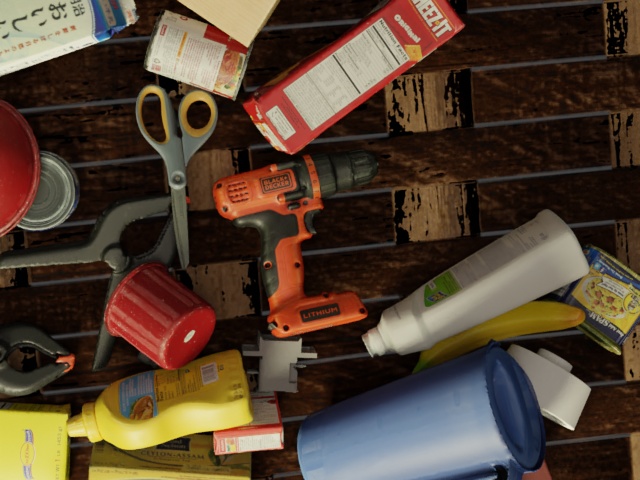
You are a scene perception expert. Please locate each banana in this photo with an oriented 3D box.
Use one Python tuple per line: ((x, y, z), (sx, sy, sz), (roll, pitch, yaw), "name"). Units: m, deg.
((0.192, 0.104, 1.177), (0.198, 0.069, 0.037), (-23, 126, 9), "banana")

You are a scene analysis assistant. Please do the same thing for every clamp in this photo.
((-0.218, 0.030, 1.149), (0.210, 0.036, 0.164), (-35, 106, -7), "clamp")
((-0.351, 0.133, 1.132), (0.171, 0.039, 0.120), (12, 77, -6), "clamp")

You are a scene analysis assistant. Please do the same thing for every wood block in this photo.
((-0.129, -0.302, 1.090), (0.206, 0.090, 0.091), (33, 118, -7), "wood block")

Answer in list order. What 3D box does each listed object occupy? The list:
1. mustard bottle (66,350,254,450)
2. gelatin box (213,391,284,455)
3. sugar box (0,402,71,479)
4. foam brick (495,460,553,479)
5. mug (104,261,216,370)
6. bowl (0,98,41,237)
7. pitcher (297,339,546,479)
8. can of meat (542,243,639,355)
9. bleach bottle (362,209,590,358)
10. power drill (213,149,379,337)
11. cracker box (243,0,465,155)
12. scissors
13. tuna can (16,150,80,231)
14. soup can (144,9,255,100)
((-0.169, 0.173, 1.113), (0.191, 0.096, 0.058), (-13, 122, -4), "mustard bottle")
((-0.079, 0.196, 1.151), (0.073, 0.089, 0.030), (-4, 109, -6), "gelatin box")
((-0.359, 0.221, 1.146), (0.176, 0.048, 0.093), (3, 94, -7), "sugar box")
((0.218, 0.246, 1.193), (0.053, 0.078, 0.051), (-24, 98, -2), "foam brick")
((-0.158, 0.083, 1.122), (0.082, 0.117, 0.093), (33, 99, 26), "mug")
((-0.371, -0.076, 1.092), (0.162, 0.055, 0.162), (-1, 87, 11), "bowl")
((0.100, 0.210, 1.103), (0.243, 0.149, 0.145), (-22, 90, 27), "pitcher")
((0.316, 0.065, 1.199), (0.102, 0.057, 0.084), (36, 88, -8), "can of meat")
((0.162, 0.057, 1.171), (0.251, 0.102, 0.068), (-27, 107, 3), "bleach bottle")
((-0.008, 0.001, 1.146), (0.184, 0.057, 0.187), (-14, 82, -7), "power drill")
((0.027, -0.178, 1.095), (0.213, 0.164, 0.072), (-37, 100, -2), "cracker box")
((-0.136, -0.077, 1.138), (0.096, 0.016, 0.202), (-20, 82, -12), "scissors")
((-0.300, -0.052, 1.135), (0.086, 0.034, 0.086), (0, 95, -6), "tuna can")
((-0.127, -0.195, 1.125), (0.102, 0.068, 0.068), (18, 92, -7), "soup can")
